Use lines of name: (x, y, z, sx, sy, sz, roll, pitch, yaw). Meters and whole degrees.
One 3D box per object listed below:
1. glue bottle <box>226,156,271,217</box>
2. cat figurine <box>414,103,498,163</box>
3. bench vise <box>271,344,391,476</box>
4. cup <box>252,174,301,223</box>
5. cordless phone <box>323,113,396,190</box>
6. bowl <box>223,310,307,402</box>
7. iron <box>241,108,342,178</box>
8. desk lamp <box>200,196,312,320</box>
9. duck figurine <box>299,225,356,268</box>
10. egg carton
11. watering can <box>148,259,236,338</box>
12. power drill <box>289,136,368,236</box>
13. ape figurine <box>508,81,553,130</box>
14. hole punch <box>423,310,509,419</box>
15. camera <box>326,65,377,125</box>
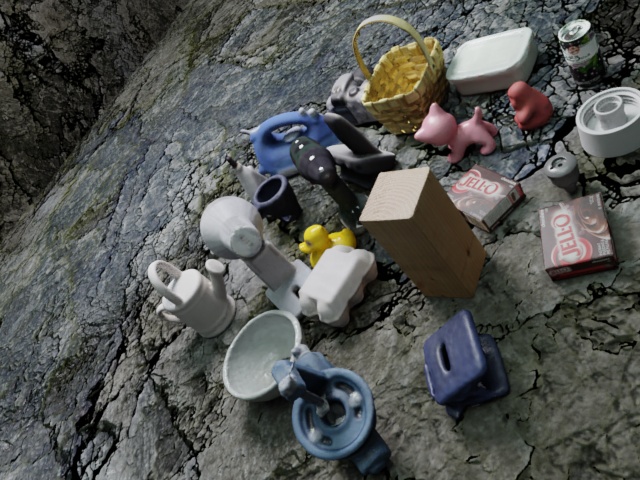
glue bottle: (-0.152, -0.130, 1.290, 0.037, 0.174, 0.078, -24, 41, 25)
cat figurine: (0.242, -0.203, 1.041, 0.127, 0.118, 0.067, -15, 45, 32)
bench vise: (-0.014, 0.215, 0.790, 0.206, 0.220, 0.121, 22, 71, 51)
cup: (-0.092, -0.070, 1.241, 0.091, 0.095, 0.118, 19, 69, 50)
cordless phone: (0.053, -0.199, 1.156, 0.147, 0.186, 0.094, 21, 70, 50)
bowl: (-0.081, 0.208, 0.980, 0.167, 0.075, 0.167, -25, 41, 24)
iron: (-0.057, -0.248, 1.342, 0.257, 0.142, 0.118, -18, 44, 30)
desk lamp: (-0.113, 0.024, 1.071, 0.118, 0.214, 0.202, -48, 37, -5)
duck figurine: (0.010, 0.004, 1.084, 0.104, 0.086, 0.077, -31, 39, 16)
egg carton: (0.032, 0.078, 1.005, 0.107, 0.070, 0.150, 12, 63, 48)
watering can: (-0.262, 0.103, 1.149, 0.173, 0.195, 0.100, -46, 37, -3)
power drill: (0.025, -0.105, 1.072, 0.075, 0.209, 0.229, -42, 37, 3)
ape figurine: (0.355, -0.238, 0.992, 0.075, 0.092, 0.078, 0, 55, 43)
hole punch: (0.184, 0.164, 0.764, 0.101, 0.091, 0.108, -28, 40, 20)
camera: (0.095, -0.350, 1.334, 0.142, 0.101, 0.137, 3, 57, 44)
